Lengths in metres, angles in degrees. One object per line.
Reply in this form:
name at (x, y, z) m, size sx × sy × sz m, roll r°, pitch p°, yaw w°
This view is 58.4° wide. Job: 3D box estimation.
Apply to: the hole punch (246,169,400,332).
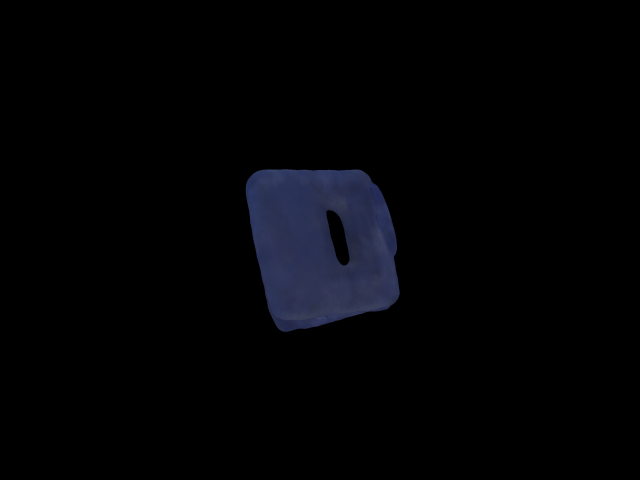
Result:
hole punch at (0.004, 0.001, 0.400) m, size 0.101 × 0.091 × 0.108 m, roll -13°, pitch 74°, yaw -3°
